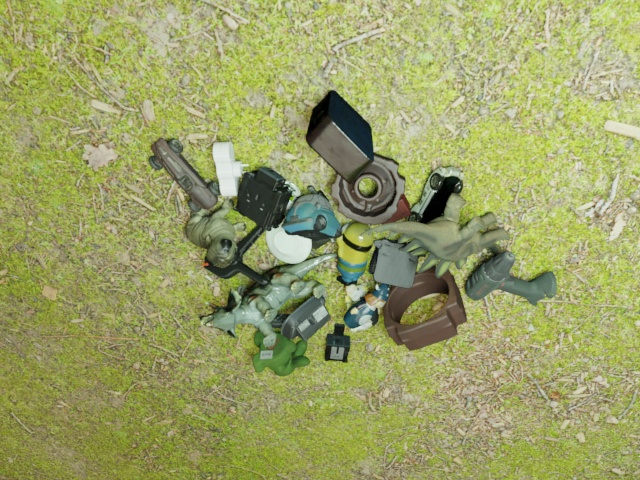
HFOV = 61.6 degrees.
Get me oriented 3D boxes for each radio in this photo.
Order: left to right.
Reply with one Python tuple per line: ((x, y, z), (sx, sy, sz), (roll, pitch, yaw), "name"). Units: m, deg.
((0.043, -0.221, 1.120), (0.131, 0.230, 0.073), (40, 113, -18), "radio")

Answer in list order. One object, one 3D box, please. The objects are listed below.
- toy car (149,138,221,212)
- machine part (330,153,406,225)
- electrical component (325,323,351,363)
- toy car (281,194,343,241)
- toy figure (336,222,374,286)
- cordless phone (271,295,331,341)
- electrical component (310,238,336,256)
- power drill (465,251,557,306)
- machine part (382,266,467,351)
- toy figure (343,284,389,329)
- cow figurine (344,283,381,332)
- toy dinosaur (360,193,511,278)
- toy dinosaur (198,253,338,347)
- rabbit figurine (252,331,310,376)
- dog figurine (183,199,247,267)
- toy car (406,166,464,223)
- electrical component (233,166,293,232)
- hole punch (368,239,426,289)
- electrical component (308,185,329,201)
((-0.324, -0.152, 1.286), (0.089, 0.053, 0.202), (-30, 112, 25), "toy car")
((0.113, -0.124, 1.255), (0.180, 0.056, 0.179), (3, 107, 12), "machine part")
((0.055, 0.306, 1.593), (0.075, 0.048, 0.119), (8, 126, -3), "electrical component")
((-0.013, -0.058, 1.278), (0.109, 0.103, 0.161), (-8, 167, 36), "toy car")
((0.090, 0.036, 1.376), (0.089, 0.082, 0.180), (19, 120, 24), "toy figure")
((-0.074, 0.213, 1.514), (0.184, 0.146, 0.088), (-7, 115, 53), "cordless phone")
((-0.004, -0.004, 1.382), (0.102, 0.045, 0.078), (-27, 121, 20), "electrical component")
((0.495, 0.104, 1.372), (0.207, 0.086, 0.232), (7, 152, -17), "power drill")
((0.269, 0.177, 1.398), (0.201, 0.201, 0.087), (-23, 123, 17), "machine part")
((0.129, 0.173, 1.414), (0.154, 0.064, 0.058), (-44, 81, 21), "toy figure")
((0.118, 0.176, 1.486), (0.098, 0.068, 0.167), (-9, 127, 3), "cow figurine")
((0.296, -0.003, 1.269), (0.471, 0.105, 0.198), (18, 124, -38), "toy dinosaur")
((-0.127, 0.137, 1.415), (0.405, 0.192, 0.131), (-38, 135, -25), "toy dinosaur")
((-0.111, 0.344, 1.609), (0.159, 0.121, 0.170), (-14, 141, 4), "rabbit figurine")
((-0.275, 0.003, 1.314), (0.172, 0.191, 0.121), (-25, 120, 20), "dog figurine")
((0.275, -0.092, 1.297), (0.073, 0.056, 0.201), (9, 125, -24), "toy car")
((-0.134, -0.104, 1.273), (0.115, 0.058, 0.134), (30, 117, 17), "electrical component")
((0.192, 0.058, 1.401), (0.142, 0.092, 0.115), (14, 93, -4), "hole punch")
((-0.013, -0.092, 1.336), (0.063, 0.021, 0.094), (-27, 120, 20), "electrical component")
